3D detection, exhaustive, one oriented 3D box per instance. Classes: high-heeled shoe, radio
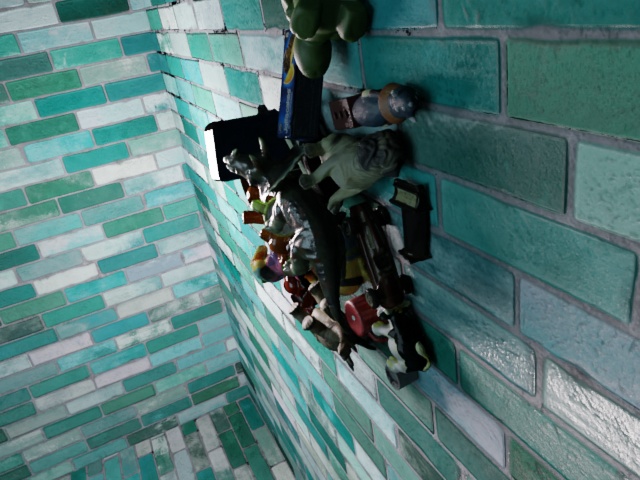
[{"bbox_3d":[-0.013,-0.183,1.122,0.145,0.086,0.248,-166,64,-71],"label":"high-heeled shoe"},{"bbox_3d":[-0.136,-0.214,1.198,0.073,0.229,0.131,19,122,61],"label":"radio"}]

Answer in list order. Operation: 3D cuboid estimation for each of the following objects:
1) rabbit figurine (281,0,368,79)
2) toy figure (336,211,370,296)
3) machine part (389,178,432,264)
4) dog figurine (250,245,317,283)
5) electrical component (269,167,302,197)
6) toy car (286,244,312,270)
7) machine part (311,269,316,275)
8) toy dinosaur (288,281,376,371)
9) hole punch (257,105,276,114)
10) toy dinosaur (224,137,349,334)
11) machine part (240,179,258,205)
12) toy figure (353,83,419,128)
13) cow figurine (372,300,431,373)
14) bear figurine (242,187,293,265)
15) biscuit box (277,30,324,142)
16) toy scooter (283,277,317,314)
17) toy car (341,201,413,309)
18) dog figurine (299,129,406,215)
[{"bbox_3d":[-0.014,-0.354,0.892,0.170,0.121,0.159,112,142,-58],"label":"rabbit figurine"},{"bbox_3d":[0.049,0.033,1.139,0.082,0.089,0.179,-124,21,-55],"label":"toy figure"},{"bbox_3d":[0.151,-0.031,0.884,0.084,0.039,0.138,23,128,54],"label":"machine part"},{"bbox_3d":[-0.084,0.074,1.445,0.191,0.108,0.219,-54,39,11],"label":"dog figurine"},{"bbox_3d":[-0.065,-0.140,1.245,0.134,0.115,0.058,-157,55,-65],"label":"electrical component"},{"bbox_3d":[-0.034,0.018,1.236,0.201,0.056,0.073,119,137,-62],"label":"toy car"},{"bbox_3d":[-0.003,-0.004,1.297,0.180,0.056,0.179,54,154,42],"label":"machine part"},{"bbox_3d":[0.023,0.203,1.271,0.198,0.105,0.471,50,179,-12],"label":"toy dinosaur"},{"bbox_3d":[-0.113,-0.260,1.336,0.115,0.092,0.142,-64,37,22],"label":"hole punch"},{"bbox_3d":[-0.022,-0.024,1.016,0.405,0.131,0.192,55,160,14],"label":"toy dinosaur"},{"bbox_3d":[-0.167,-0.174,1.538,0.201,0.087,0.201,50,151,47],"label":"machine part"},{"bbox_3d":[0.103,-0.205,0.813,0.155,0.064,0.057,11,81,63],"label":"toy figure"},{"bbox_3d":[0.152,0.170,1.022,0.098,0.068,0.167,-15,98,65],"label":"cow figurine"},{"bbox_3d":[-0.131,-0.036,1.393,0.196,0.132,0.120,-98,21,-49],"label":"bear figurine"},{"bbox_3d":[-0.035,-0.287,1.004,0.059,0.063,0.202,20,107,59],"label":"biscuit box"},{"bbox_3d":[-0.042,0.142,1.515,0.184,0.075,0.135,63,153,24],"label":"toy scooter"},{"bbox_3d":[0.106,0.028,0.982,0.053,0.089,0.202,167,85,-72],"label":"toy car"},{"bbox_3d":[0.075,-0.152,0.931,0.191,0.121,0.172,-27,45,39],"label":"dog figurine"}]
